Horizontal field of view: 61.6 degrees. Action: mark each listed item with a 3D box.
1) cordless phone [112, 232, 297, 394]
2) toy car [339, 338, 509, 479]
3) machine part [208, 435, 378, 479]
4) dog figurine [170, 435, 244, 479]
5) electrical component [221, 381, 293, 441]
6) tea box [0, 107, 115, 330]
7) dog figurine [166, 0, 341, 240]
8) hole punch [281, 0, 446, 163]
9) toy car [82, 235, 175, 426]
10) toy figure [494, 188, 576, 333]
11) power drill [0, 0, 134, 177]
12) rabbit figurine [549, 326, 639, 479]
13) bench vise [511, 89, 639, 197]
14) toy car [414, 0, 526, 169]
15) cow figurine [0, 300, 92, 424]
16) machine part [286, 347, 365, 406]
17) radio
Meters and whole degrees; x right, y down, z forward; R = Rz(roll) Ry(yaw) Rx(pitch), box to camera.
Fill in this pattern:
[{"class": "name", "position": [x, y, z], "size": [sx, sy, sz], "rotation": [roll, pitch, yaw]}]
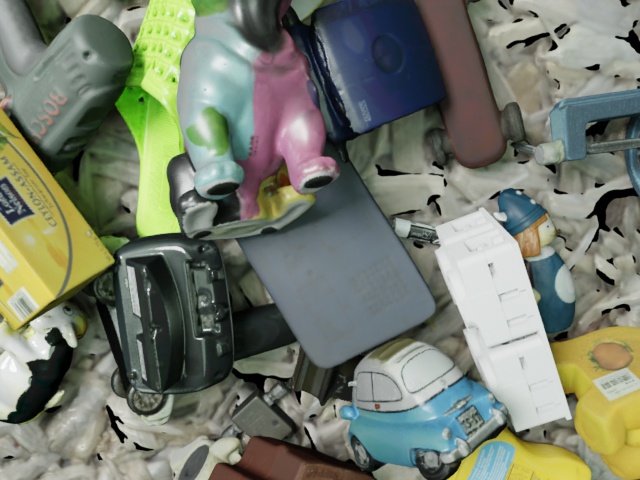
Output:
[{"class": "cordless phone", "position": [-0.095, 0.060, 0.516], "size": [0.184, 0.089, 0.146], "rotation": [-10, 96, -38]}, {"class": "toy car", "position": [0.079, 0.141, 0.479], "size": [0.109, 0.161, 0.103], "rotation": [-25, 88, -27]}, {"class": "machine part", "position": [-0.038, 0.304, 0.516], "size": [0.201, 0.087, 0.201], "rotation": [36, 68, -42]}, {"class": "dog figurine", "position": [-0.090, 0.316, 0.582], "size": [0.190, 0.121, 0.172], "rotation": [40, 107, -19]}, {"class": "electrical component", "position": [-0.061, 0.200, 0.593], "size": [0.094, 0.021, 0.063], "rotation": [-44, 98, 5]}, {"class": "tea box", "position": [-0.266, -0.019, 0.452], "size": [0.098, 0.068, 0.169], "rotation": [-27, 99, 38]}, {"class": "dog figurine", "position": [-0.065, -0.124, 0.412], "size": [0.108, 0.191, 0.219], "rotation": [-5, 76, -24]}, {"class": "hole punch", "position": [0.042, -0.151, 0.471], "size": [0.092, 0.116, 0.142], "rotation": [-13, 103, 35]}, {"class": "toy car", "position": [-0.192, 0.092, 0.542], "size": [0.056, 0.074, 0.201], "rotation": [-20, 103, -33]}, {"class": "toy figure", "position": [0.221, 0.018, 0.549], "size": [0.058, 0.064, 0.154], "rotation": [-15, 105, 18]}, {"class": "power drill", "position": [-0.284, -0.156, 0.472], "size": [0.232, 0.086, 0.207], "rotation": [-26, 96, 29]}, {"class": "rabbit figurine", "position": [0.330, 0.174, 0.568], "size": [0.162, 0.122, 0.173], "rotation": [-26, 114, -6]}, {"class": "bench vise", "position": [0.314, -0.118, 0.498], "size": [0.241, 0.129, 0.223], "rotation": [-9, 99, -5]}, {"class": "toy car", "position": [0.130, -0.167, 0.516], "size": [0.089, 0.053, 0.202], "rotation": [-18, 99, 23]}, {"class": "cow figurine", "position": [-0.287, 0.114, 0.548], "size": [0.098, 0.068, 0.167], "rotation": [40, 100, -13]}, {"class": "machine part", "position": [0.040, 0.144, 0.578], "size": [0.139, 0.039, 0.084], "rotation": [17, 94, -3]}, {"class": "radio", "position": [-0.001, -0.002, 0.517], "size": [0.131, 0.073, 0.229], "rotation": [-32, 89, 4]}]
